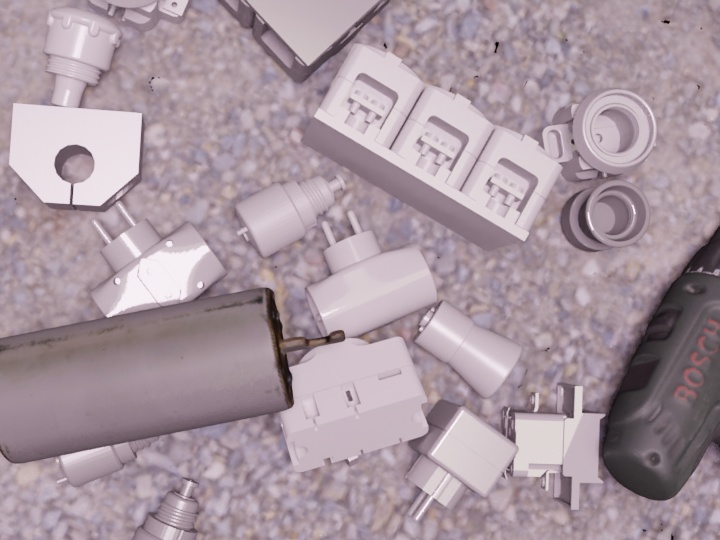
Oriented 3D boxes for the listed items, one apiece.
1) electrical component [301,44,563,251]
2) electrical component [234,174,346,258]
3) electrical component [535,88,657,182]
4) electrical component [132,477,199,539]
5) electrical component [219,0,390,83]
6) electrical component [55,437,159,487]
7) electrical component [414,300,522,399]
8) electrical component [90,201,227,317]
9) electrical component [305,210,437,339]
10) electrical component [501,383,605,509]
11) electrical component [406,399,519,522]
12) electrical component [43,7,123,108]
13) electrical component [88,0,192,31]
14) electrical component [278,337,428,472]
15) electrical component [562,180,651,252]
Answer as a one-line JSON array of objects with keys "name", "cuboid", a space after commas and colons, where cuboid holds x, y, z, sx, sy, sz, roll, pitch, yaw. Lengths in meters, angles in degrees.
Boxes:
[{"name": "electrical component", "cuboid": [0.045, -0.079, 0.695, 0.150, 0.089, 0.061, 30, 83, -6]}, {"name": "electrical component", "cuboid": [-0.046, -0.040, 0.705, 0.078, 0.040, 0.040, -29, 92, -9]}, {"name": "electrical component", "cuboid": [0.166, -0.091, 0.731, 0.078, 0.057, 0.058, -9, 88, -9]}, {"name": "electrical component", "cuboid": [-0.123, 0.170, 0.683, 0.040, 0.040, 0.078, 23, 84, -7]}, {"name": "electrical component", "cuboid": [-0.057, -0.209, 0.701, 0.089, 0.062, 0.150, -44, 94, -8]}, {"name": "electrical component", "cuboid": [-0.157, 0.107, 0.681, 0.078, 0.040, 0.040, -20, 90, -9]}, {"name": "electrical component", "cuboid": [0.069, 0.050, 0.718, 0.065, 0.044, 0.044, 35, 83, -1]}, {"name": "electrical component", "cuboid": [-0.139, -0.006, 0.686, 0.077, 0.043, 0.079, -37, 96, -8]}, {"name": "electrical component", "cuboid": [0.000, 0.000, 0.709, 0.077, 0.043, 0.079, -23, 83, -9]}, {"name": "electrical component", "cuboid": [0.127, 0.117, 0.723, 0.064, 0.042, 0.081, 2, 86, -5]}, {"name": "electrical component", "cuboid": [0.056, 0.130, 0.699, 0.047, 0.066, 0.076, 37, 83, -5]}, {"name": "electrical component", "cuboid": [-0.182, -0.134, 0.688, 0.048, 0.048, 0.062, 15, 92, -8]}, {"name": "electrical component", "cuboid": [-0.147, -0.191, 0.689, 0.078, 0.057, 0.058, 23, 84, -7]}, {"name": "electrical component", "cuboid": [-0.008, 0.082, 0.688, 0.089, 0.050, 0.055, -15, 51, -7]}, {"name": "electrical component", "cuboid": [0.165, -0.036, 0.729, 0.045, 0.055, 0.045, 0, 87, -9]}]
